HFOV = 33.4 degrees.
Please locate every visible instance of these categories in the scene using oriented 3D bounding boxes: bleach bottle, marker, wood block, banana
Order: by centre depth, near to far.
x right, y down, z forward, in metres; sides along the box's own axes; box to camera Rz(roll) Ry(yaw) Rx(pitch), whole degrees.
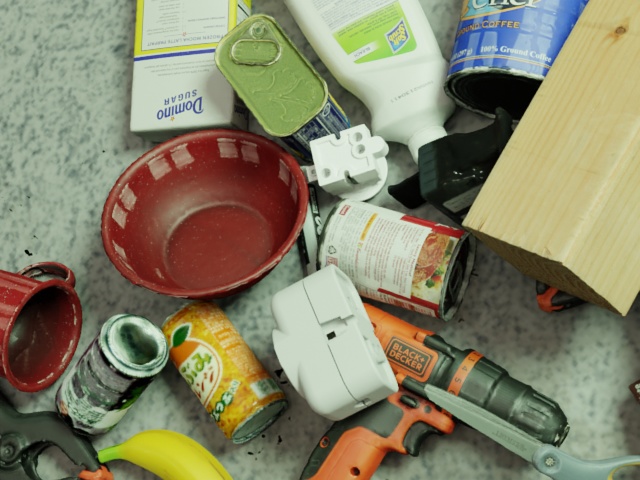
[{"bbox_3d":[0.195,-0.069,0.698,0.091,0.090,0.206,26,85,48],"label":"wood block"},{"bbox_3d":[-0.085,0.208,0.806,0.198,0.037,0.070,44,108,22],"label":"banana"},{"bbox_3d":[-0.005,0.001,0.837,0.020,0.020,0.121,-14,73,14],"label":"marker"},{"bbox_3d":[0.030,-0.168,0.845,0.102,0.068,0.251,-27,73,10],"label":"bleach bottle"}]

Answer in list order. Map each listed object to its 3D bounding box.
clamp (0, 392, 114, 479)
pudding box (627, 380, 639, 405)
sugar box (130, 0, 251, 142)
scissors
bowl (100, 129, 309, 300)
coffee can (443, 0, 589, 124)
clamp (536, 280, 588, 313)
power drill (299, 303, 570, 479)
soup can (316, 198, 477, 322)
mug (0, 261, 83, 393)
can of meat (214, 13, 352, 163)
[{"bbox_3d":[-0.252,0.180,0.862,0.172,0.039,0.120,21,85,21],"label":"clamp"},{"bbox_3d":[0.265,0.115,0.684,0.090,0.039,0.113,-32,31,7],"label":"pudding box"},{"bbox_3d":[-0.107,-0.172,0.898,0.093,0.048,0.176,-2,80,17],"label":"sugar box"},{"bbox_3d":[0.153,0.167,0.710,0.201,0.016,0.096,15,94,-3],"label":"scissors"},{"bbox_3d":[-0.085,-0.010,0.829,0.162,0.055,0.162,-5,54,6],"label":"bowl"},{"bbox_3d":[0.155,-0.167,0.780,0.103,0.102,0.140,10,79,19],"label":"coffee can"},{"bbox_3d":[0.217,-0.041,0.767,0.210,0.036,0.165,-45,67,-1],"label":"clamp"},{"bbox_3d":[0.060,0.158,0.760,0.185,0.057,0.187,26,83,25],"label":"power drill"},{"bbox_3d":[0.056,0.013,0.789,0.102,0.068,0.068,17,82,21],"label":"soup can"},{"bbox_3d":[-0.248,0.060,0.870,0.082,0.093,0.117,14,51,25],"label":"mug"},{"bbox_3d":[-0.026,-0.116,0.837,0.057,0.084,0.102,-39,69,5],"label":"can of meat"}]
